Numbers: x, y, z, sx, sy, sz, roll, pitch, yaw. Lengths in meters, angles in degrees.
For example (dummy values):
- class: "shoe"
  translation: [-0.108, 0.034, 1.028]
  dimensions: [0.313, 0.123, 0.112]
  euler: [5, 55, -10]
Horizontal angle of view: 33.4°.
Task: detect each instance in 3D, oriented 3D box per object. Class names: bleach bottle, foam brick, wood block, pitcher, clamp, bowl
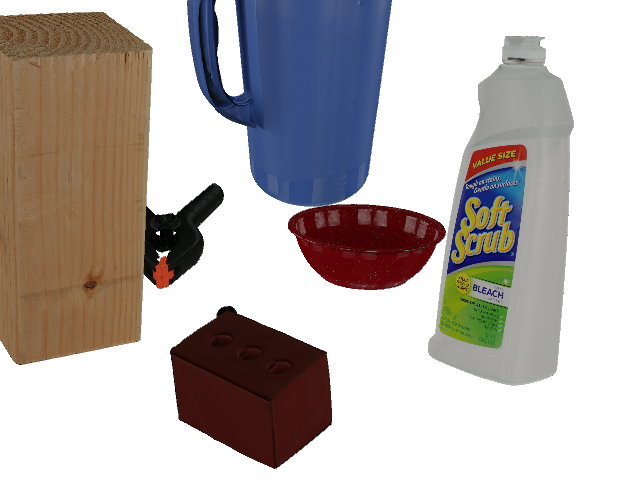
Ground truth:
- class: "bleach bottle"
  translation: [0.137, -0.025, 0.798]
  dimensions: [0.067, 0.251, 0.103]
  euler: [-8, 15, -38]
- class: "foam brick"
  translation: [-0.040, 0.084, 0.612]
  dimensions: [0.078, 0.051, 0.052]
  euler: [19, 35, 32]
- class: "wood block"
  translation: [-0.170, -0.035, 0.695]
  dimensions: [0.090, 0.206, 0.090]
  euler: [-9, 30, -30]
- class: "pitcher"
  translation: [-0.017, -0.148, 0.890]
  dimensions: [0.149, 0.243, 0.145]
  euler: [11, 41, 11]
- class: "clamp"
  translation: [-0.152, -0.013, 1.117]
  dimensions: [0.120, 0.039, 0.171]
  euler: [-12, 38, -8]
- class: "bowl"
  translation: [0.046, 0.010, 1.093]
  dimensions: [0.162, 0.055, 0.162]
  euler: [2, 17, -1]

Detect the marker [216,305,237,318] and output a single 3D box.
- class: "marker"
  translation: [-0.069, 0.085, 0.904]
  dimensions: [0.020, 0.020, 0.121]
  euler: [0, 19, -16]
